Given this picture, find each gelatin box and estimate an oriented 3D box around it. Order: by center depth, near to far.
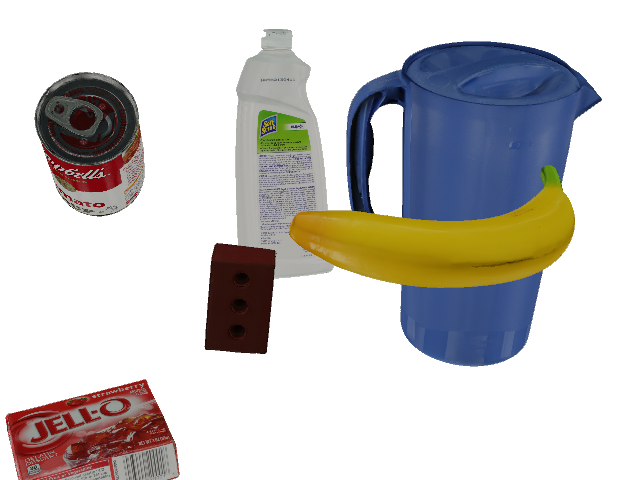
[{"bbox_3d":[-0.136,0.120,0.630,0.089,0.030,0.073,-12,26,-18],"label":"gelatin box"}]

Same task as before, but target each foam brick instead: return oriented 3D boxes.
[{"bbox_3d":[-0.066,0.047,0.882,0.053,0.078,0.051,5,14,-2],"label":"foam brick"}]

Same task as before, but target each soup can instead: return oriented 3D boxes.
[{"bbox_3d":[-0.160,-0.065,0.751,0.068,0.068,0.102,0,-19,-7],"label":"soup can"}]

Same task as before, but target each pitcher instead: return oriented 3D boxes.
[{"bbox_3d":[0.113,-0.026,0.841,0.149,0.243,0.144,24,36,34],"label":"pitcher"}]

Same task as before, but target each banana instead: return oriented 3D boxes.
[{"bbox_3d":[0.078,-0.002,0.598,0.197,0.037,0.070,-10,38,-33],"label":"banana"}]

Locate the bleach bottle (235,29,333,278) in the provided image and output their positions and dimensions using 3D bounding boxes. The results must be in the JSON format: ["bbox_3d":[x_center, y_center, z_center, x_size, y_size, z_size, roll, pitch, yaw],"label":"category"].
[{"bbox_3d":[-0.037,-0.090,1.101,0.102,0.251,0.068,-5,16,-21],"label":"bleach bottle"}]

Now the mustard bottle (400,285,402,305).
[{"bbox_3d":[0.138,-0.012,1.149,0.096,0.192,0.058,-8,22,-24],"label":"mustard bottle"}]
